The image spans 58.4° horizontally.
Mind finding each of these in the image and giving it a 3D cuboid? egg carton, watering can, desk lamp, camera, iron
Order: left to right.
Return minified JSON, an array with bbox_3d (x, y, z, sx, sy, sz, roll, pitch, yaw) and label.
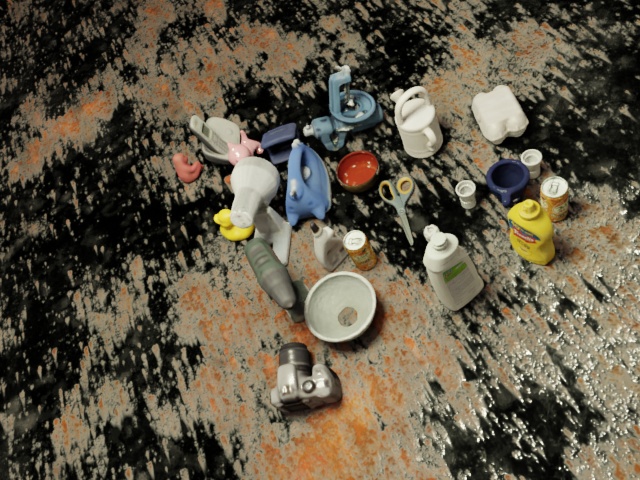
[{"bbox_3d":[-0.148,-0.067,1.404,0.117,0.214,0.203,-7,59,18],"label":"desk lamp"},{"bbox_3d":[-0.040,0.285,1.223,0.143,0.101,0.136,-16,57,13],"label":"camera"},{"bbox_3d":[-0.048,-0.172,1.469,0.118,0.142,0.258,-12,58,15],"label":"iron"},{"bbox_3d":[0.229,-0.300,1.400,0.172,0.195,0.101,33,77,33],"label":"watering can"},{"bbox_3d":[0.435,-0.308,1.398,0.107,0.070,0.150,-21,56,10],"label":"egg carton"}]

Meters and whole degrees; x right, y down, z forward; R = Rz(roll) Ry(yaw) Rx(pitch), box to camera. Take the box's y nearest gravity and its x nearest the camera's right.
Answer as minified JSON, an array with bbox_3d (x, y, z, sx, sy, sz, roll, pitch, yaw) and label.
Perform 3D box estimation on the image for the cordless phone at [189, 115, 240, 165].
[{"bbox_3d":[-0.305,-0.312,1.629,0.094,0.185,0.147,-12,58,15],"label":"cordless phone"}]

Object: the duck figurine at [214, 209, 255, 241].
[{"bbox_3d":[-0.229,-0.048,1.504,0.104,0.086,0.077,5,63,24],"label":"duck figurine"}]

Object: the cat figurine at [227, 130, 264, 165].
[{"bbox_3d":[-0.216,-0.246,1.595,0.067,0.118,0.128,-5,60,20],"label":"cat figurine"}]

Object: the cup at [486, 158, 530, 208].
[{"bbox_3d":[0.419,-0.108,1.272,0.091,0.095,0.118,0,61,22],"label":"cup"}]

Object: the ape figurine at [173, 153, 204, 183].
[{"bbox_3d":[-0.393,-0.217,1.666,0.077,0.092,0.076,24,72,31],"label":"ape figurine"}]

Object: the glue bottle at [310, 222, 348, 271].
[{"bbox_3d":[0.012,0.005,1.322,0.078,0.174,0.037,-46,55,-8],"label":"glue bottle"}]

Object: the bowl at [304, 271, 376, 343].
[{"bbox_3d":[0.053,0.158,1.276,0.167,0.075,0.167,-10,58,17],"label":"bowl"}]

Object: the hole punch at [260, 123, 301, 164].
[{"bbox_3d":[-0.111,-0.280,1.589,0.108,0.091,0.101,-19,56,11],"label":"hole punch"}]

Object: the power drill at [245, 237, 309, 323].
[{"bbox_3d":[-0.082,0.102,1.282,0.075,0.209,0.229,-38,55,-2],"label":"power drill"}]

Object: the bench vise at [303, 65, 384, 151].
[{"bbox_3d":[0.051,-0.334,1.476,0.207,0.220,0.121,-41,55,-4],"label":"bench vise"}]
